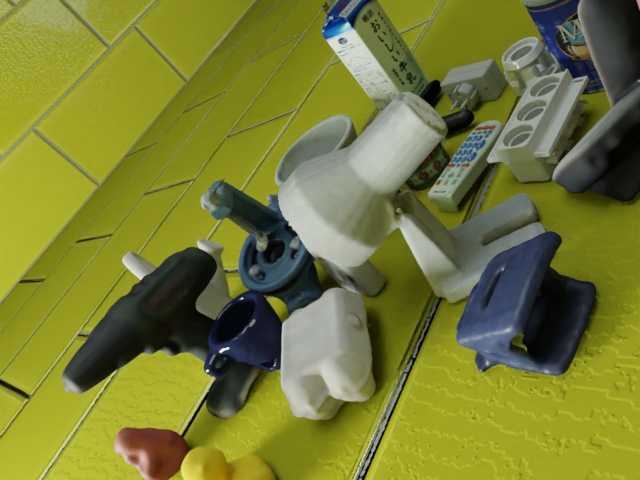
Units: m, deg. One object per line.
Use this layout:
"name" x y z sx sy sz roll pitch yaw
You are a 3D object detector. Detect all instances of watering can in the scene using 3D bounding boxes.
"watering can" -0.211 0.076 0.863 0.100 0.194 0.173 -3 49 51

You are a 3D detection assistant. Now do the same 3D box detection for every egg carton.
"egg carton" 0.010 0.124 0.642 0.107 0.070 0.150 -34 30 19

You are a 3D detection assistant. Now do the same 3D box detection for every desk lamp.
"desk lamp" 0.093 -0.036 0.596 0.203 0.214 0.118 -32 31 22

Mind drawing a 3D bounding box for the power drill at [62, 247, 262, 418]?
"power drill" -0.176 0.133 0.725 0.075 0.209 0.230 -11 42 45

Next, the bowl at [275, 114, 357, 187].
"bowl" 0.007 -0.133 0.986 0.167 0.075 0.167 -32 31 22

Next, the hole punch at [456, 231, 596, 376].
"hole punch" 0.169 0.055 0.505 0.100 0.091 0.109 -2 49 51

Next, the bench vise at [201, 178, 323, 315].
"bench vise" -0.083 -0.010 0.784 0.121 0.220 0.207 -43 28 3

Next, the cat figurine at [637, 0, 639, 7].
"cat figurine" 0.366 -0.219 0.587 0.128 0.118 0.067 -51 29 -13

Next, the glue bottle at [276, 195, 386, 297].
"glue bottle" 0.006 0.003 0.700 0.037 0.173 0.077 -53 30 -15

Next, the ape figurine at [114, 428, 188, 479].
"ape figurine" -0.221 0.268 0.728 0.076 0.092 0.077 -38 29 11

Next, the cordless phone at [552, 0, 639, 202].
"cordless phone" 0.265 -0.141 0.543 0.147 0.185 0.094 -46 28 -4

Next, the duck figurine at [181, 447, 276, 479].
"duck figurine" -0.104 0.252 0.603 0.104 0.086 0.077 -10 43 46

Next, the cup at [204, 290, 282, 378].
"cup" -0.085 0.136 0.724 0.091 0.095 0.118 0 51 52
